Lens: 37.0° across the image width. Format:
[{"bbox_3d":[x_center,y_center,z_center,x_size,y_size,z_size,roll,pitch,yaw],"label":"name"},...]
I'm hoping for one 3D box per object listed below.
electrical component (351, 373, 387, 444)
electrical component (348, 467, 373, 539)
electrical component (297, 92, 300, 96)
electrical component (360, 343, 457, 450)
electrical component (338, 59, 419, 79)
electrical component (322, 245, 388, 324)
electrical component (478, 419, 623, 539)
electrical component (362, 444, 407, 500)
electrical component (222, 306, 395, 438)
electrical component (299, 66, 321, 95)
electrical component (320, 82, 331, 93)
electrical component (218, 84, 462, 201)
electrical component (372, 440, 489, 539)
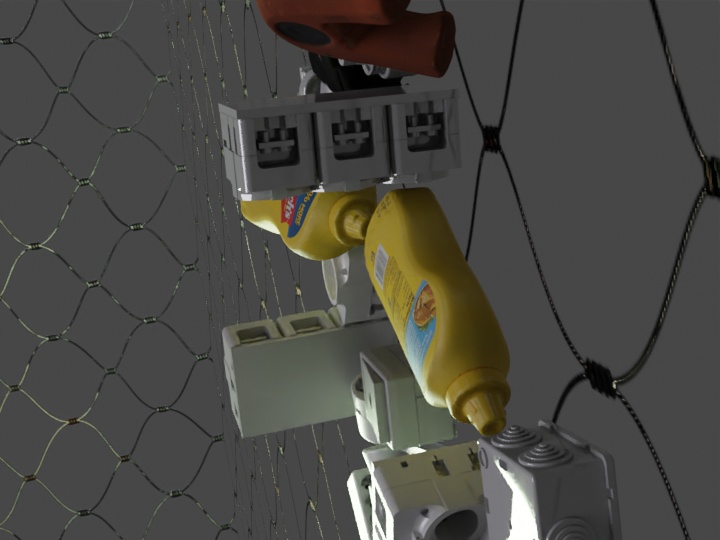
[{"bbox_3d":[0.022,0.120,0.945,0.055,0.055,0.047,-121,21,-57],"label":"electrical component"},{"bbox_3d":[0.019,0.242,1.053,0.075,0.047,0.083,107,151,-62],"label":"electrical component"},{"bbox_3d":[-0.056,-0.153,1.106,0.043,0.043,0.062,-115,21,-49],"label":"electrical component"},{"bbox_3d":[0.032,0.098,0.869,0.096,0.061,0.061,-142,44,-71],"label":"electrical component"},{"bbox_3d":[0.016,-0.156,0.760,0.043,0.062,0.043,171,90,-77],"label":"electrical component"},{"bbox_3d":[0.000,0.000,0.949,0.089,0.056,0.050,95,161,-47],"label":"electrical component"},{"bbox_3d":[0.107,0.140,0.612,0.100,0.048,0.099,-159,61,-75],"label":"electrical component"},{"bbox_3d":[0.029,0.187,0.982,0.045,0.045,0.055,152,108,-76],"label":"electrical component"},{"bbox_3d":[-0.046,0.089,0.995,0.061,0.150,0.089,-132,34,-66],"label":"electrical component"},{"bbox_3d":[-0.034,-0.167,1.001,0.055,0.048,0.066,-119,22,-74],"label":"electrical component"},{"bbox_3d":[-0.007,-0.134,0.895,0.055,0.055,0.047,-128,35,-64],"label":"electrical component"},{"bbox_3d":[-0.015,-0.089,0.741,0.089,0.150,0.061,-142,46,-71],"label":"electrical component"},{"bbox_3d":[0.060,0.204,0.762,0.061,0.089,0.150,-120,24,-57],"label":"electrical component"}]
